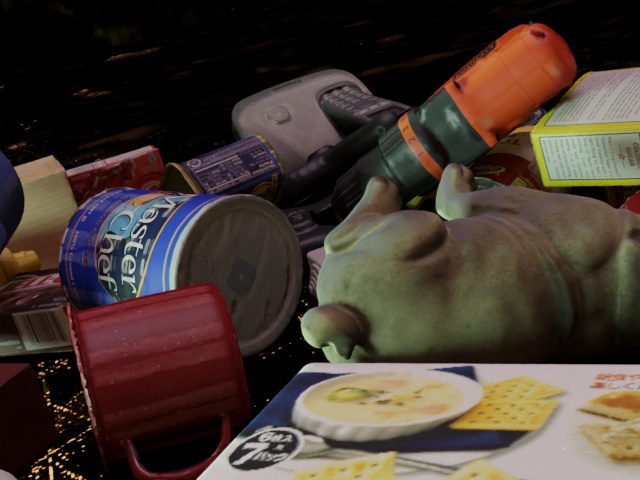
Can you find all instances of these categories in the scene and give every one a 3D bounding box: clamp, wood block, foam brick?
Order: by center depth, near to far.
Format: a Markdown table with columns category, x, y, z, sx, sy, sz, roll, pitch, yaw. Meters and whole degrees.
| category | x | y | z | sx | sy | sz | roll | pitch | yaw |
| --- | --- | --- | --- | --- | --- | --- | --- | --- | --- |
| foam brick | -0.197 | 0.110 | 0.601 | 0.051 | 0.053 | 0.078 | -5 | 20 | 28 |
| clamp | -0.005 | 0.001 | 0.795 | 0.210 | 0.036 | 0.164 | -19 | 25 | -1 |
| clamp | 0.011 | -0.062 | 0.884 | 0.171 | 0.039 | 0.120 | -32 | -7 | 10 |
| wood block | -0.316 | 0.004 | 0.941 | 0.205 | 0.091 | 0.090 | -20 | 19 | -16 |

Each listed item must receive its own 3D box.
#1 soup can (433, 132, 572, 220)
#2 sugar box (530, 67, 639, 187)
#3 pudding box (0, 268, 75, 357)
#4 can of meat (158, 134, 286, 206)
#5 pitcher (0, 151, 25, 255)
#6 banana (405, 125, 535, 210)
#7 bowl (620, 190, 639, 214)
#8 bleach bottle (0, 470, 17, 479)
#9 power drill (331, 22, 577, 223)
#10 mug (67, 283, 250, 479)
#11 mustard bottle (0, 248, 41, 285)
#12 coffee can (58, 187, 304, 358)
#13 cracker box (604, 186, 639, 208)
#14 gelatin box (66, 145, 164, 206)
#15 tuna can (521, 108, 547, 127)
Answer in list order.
| category | x | y | z | sx | sy | sz | roll | pitch | yaw |
| --- | --- | --- | --- | --- | --- | --- | --- | --- | --- |
| soup can | 0.128 | -0.028 | 0.732 | 0.069 | 0.068 | 0.102 | -3 | 21 | 31 |
| sugar box | 0.225 | -0.070 | 0.628 | 0.177 | 0.048 | 0.093 | 5 | 35 | 39 |
| pudding box | -0.205 | 0.051 | 0.799 | 0.114 | 0.039 | 0.090 | -6 | 20 | 25 |
| can of meat | -0.081 | -0.031 | 0.858 | 0.083 | 0.057 | 0.102 | -25 | -21 | -32 |
| pitcher | -0.290 | 0.019 | 0.733 | 0.149 | 0.145 | 0.242 | 21 | 37 | -2 |
| banana | 0.165 | -0.063 | 0.864 | 0.198 | 0.037 | 0.069 | -14 | 48 | 11 |
| bowl | 0.222 | -0.001 | 0.601 | 0.162 | 0.055 | 0.162 | -13 | 18 | 4 |
| bleach bottle | -0.186 | 0.137 | 0.500 | 0.251 | 0.068 | 0.102 | -2 | 23 | 28 |
| power drill | 0.100 | -0.085 | 0.743 | 0.185 | 0.057 | 0.187 | -35 | 5 | 23 |
| mug | -0.083 | 0.079 | 0.569 | 0.081 | 0.093 | 0.117 | -13 | 49 | -12 |
| mustard bottle | -0.313 | 0.051 | 0.845 | 0.191 | 0.058 | 0.096 | -24 | 36 | -29 |
| coffee can | -0.095 | 0.018 | 0.711 | 0.102 | 0.103 | 0.141 | -29 | 23 | -37 |
| cracker box | 0.320 | -0.076 | 0.724 | 0.214 | 0.072 | 0.163 | -1 | 22 | 38 |
| gelatin box | -0.184 | -0.041 | 0.997 | 0.089 | 0.073 | 0.030 | -18 | 19 | -13 |
| tuna can | 0.161 | -0.089 | 0.937 | 0.086 | 0.034 | 0.086 | -13 | 19 | 4 |
